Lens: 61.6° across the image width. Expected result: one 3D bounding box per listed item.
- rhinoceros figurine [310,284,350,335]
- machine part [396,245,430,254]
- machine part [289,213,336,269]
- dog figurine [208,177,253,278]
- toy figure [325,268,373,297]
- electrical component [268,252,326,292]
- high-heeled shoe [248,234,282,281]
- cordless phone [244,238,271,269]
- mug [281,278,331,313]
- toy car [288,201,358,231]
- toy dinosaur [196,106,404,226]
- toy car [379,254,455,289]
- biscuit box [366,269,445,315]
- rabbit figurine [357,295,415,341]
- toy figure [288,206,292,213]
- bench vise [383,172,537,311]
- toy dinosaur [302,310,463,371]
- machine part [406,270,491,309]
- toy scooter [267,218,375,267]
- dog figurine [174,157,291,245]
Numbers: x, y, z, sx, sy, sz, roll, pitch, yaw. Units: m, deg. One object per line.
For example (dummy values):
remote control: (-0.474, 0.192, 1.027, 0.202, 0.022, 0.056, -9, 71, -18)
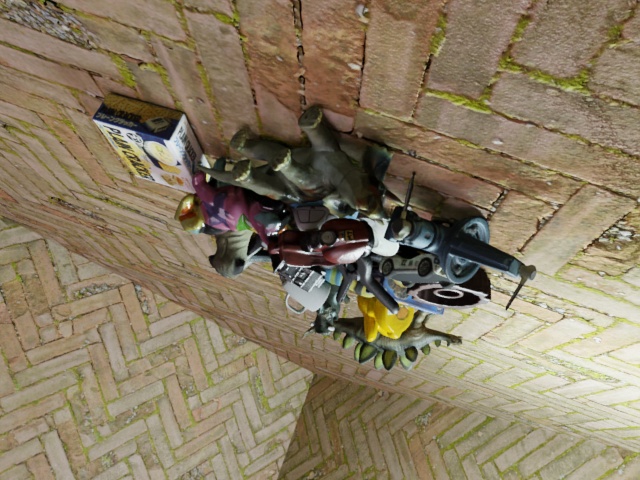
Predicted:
rhinoceros figurine: (0.029, 0.154, 1.406, 0.073, 0.190, 0.112, 13, -174, 22)
machine part: (0.160, 0.004, 1.091, 0.139, 0.039, 0.084, 2, 148, 45)
machine part: (-0.002, -0.004, 1.176, 0.079, 0.079, 0.243, 10, 159, 29)
dog figurine: (-0.216, -0.029, 1.157, 0.172, 0.190, 0.121, 21, 160, 5)
toy figure: (0.069, 0.081, 1.309, 0.180, 0.089, 0.082, 15, 167, 11)
electrical component: (-0.049, 0.057, 1.242, 0.134, 0.058, 0.115, 31, -160, -23)
high-heeled shoe: (-0.065, 0.040, 1.344, 0.248, 0.086, 0.145, 31, 132, -26)
cordless phone: (-0.151, 0.046, 1.475, 0.184, 0.088, 0.146, 5, 163, -12)
mug: (-0.047, 0.123, 1.324, 0.107, 0.109, 0.081, 37, -162, -17)
toy car: (0.008, -0.050, 1.009, 0.162, 0.103, 0.109, 6, 156, 41)
toy dinosaur: (-0.033, -0.107, 0.894, 0.192, 0.131, 0.405, 37, 161, -36)
toy car: (0.196, 0.060, 1.070, 0.073, 0.056, 0.202, 25, 164, -27)
biscuit box: (0.207, 0.123, 1.263, 0.202, 0.059, 0.063, 19, 171, -29)
rabbit figurine: (0.162, 0.179, 1.398, 0.122, 0.162, 0.173, -9, -164, -32)
toy figure: (-0.086, -0.047, 1.170, 0.058, 0.064, 0.154, 58, 179, 32)
bench vise: (0.231, 0.009, 0.881, 0.241, 0.129, 0.223, 26, 177, 44)
toy dinosaur: (0.164, 0.256, 1.494, 0.472, 0.198, 0.105, 6, 164, 32)
machine part: (0.279, 0.100, 1.164, 0.179, 0.056, 0.179, 9, 158, 3)
toy scooter: (-0.007, 0.007, 0.899, 0.135, 0.075, 0.184, 3, 168, -37)
dog figurine: (-0.156, -0.043, 1.040, 0.219, 0.108, 0.191, 39, 122, 6)
